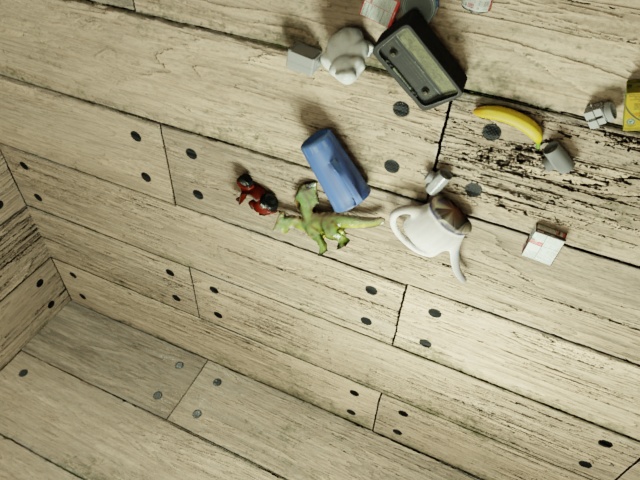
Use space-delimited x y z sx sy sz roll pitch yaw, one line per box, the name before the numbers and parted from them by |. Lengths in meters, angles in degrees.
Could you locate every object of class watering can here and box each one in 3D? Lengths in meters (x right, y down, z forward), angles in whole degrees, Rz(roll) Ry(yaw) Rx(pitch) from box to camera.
watering can | 0.380 -0.007 1.594 0.346 0.106 0.220 36 138 -10

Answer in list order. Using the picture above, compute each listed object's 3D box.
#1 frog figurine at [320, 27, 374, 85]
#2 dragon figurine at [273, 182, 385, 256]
frog figurine | 0.060 -0.464 1.311 0.137 0.163 0.120 1 128 30
dragon figurine | 0.005 -0.089 1.760 0.406 0.124 0.241 -25 106 34
